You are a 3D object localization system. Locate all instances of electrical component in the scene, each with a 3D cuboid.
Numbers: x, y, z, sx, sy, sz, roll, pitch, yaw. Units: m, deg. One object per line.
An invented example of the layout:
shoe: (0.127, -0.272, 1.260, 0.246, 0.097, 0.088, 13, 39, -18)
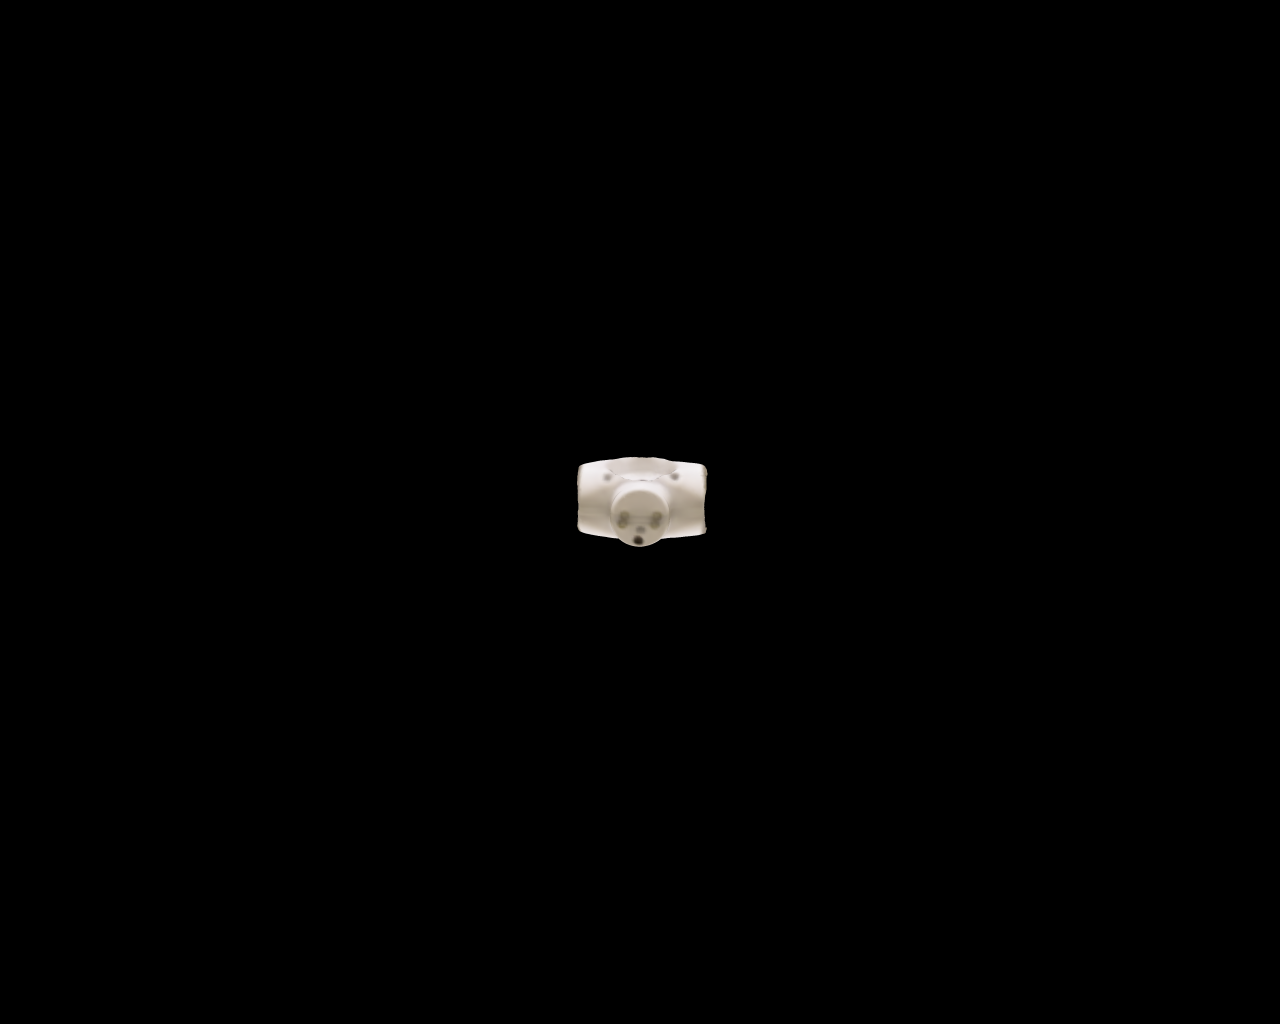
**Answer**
electrical component: (0.001, -0.003, 0.650, 0.077, 0.044, 0.079, 1, 20, 2)
